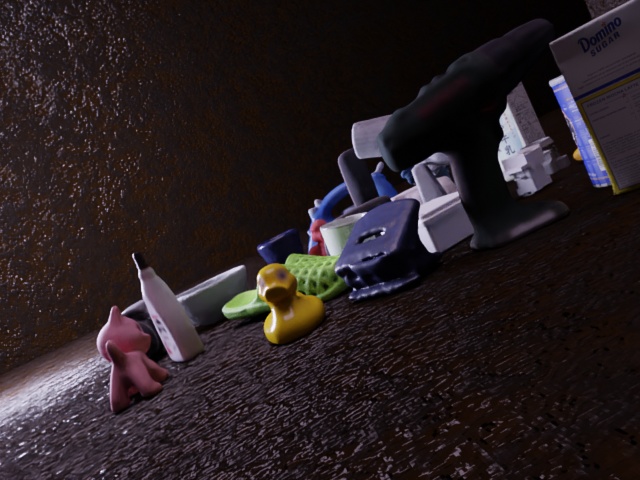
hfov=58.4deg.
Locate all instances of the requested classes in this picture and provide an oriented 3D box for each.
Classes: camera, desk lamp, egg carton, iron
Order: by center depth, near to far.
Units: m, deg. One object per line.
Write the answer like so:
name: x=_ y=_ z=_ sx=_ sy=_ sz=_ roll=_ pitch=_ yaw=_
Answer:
desk lamp: x=0.153 y=-0.115 z=0.915 sx=0.203 sy=0.213 sz=0.118 roll=-24 pitch=5 yaw=18
camera: x=-0.315 y=0.164 z=0.975 sx=0.143 sy=0.101 sz=0.137 roll=-24 pitch=5 yaw=17
egg carton: x=0.194 y=-0.067 z=1.069 sx=0.107 sy=0.069 sz=0.150 roll=-26 pitch=4 yaw=-15
iron: x=0.064 y=-0.062 z=1.266 sx=0.258 sy=0.141 sz=0.118 roll=-26 pitch=4 yaw=-3

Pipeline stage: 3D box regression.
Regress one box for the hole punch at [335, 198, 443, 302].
hole punch: x=0.075 y=0.010 z=0.676 sx=0.108 sy=0.091 sz=0.101 roll=-21 pitch=6 yaw=44

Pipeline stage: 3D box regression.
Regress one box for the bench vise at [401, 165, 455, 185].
bench vise: x=0.239 y=-0.188 z=1.259 sx=0.121 sy=0.220 sz=0.207 roll=-26 pitch=5 yaw=-10

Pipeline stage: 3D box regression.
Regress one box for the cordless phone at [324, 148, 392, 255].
cordless phone: x=0.055 y=-0.063 z=1.043 sx=0.148 sy=0.185 sz=0.094 roll=-27 pitch=5 yaw=-25

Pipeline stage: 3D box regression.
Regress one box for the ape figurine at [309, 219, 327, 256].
ape figurine: x=0.010 y=0.004 z=1.111 sx=0.076 sy=0.092 sz=0.077 roll=-28 pitch=5 yaw=-28

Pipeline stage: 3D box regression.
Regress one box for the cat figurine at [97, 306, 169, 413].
cat figurine: x=-0.253 y=0.145 z=0.741 sx=0.067 sy=0.118 sz=0.127 roll=-26 pitch=4 yaw=-9

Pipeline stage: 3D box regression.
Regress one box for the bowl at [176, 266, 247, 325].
bowl: x=-0.204 y=0.116 z=1.098 sx=0.167 sy=0.075 sz=0.167 roll=-25 pitch=4 yaw=2

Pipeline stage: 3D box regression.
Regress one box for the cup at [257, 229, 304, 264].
cup: x=-0.077 y=0.039 z=1.171 sx=0.092 sy=0.095 sz=0.117 roll=-29 pitch=6 yaw=-41

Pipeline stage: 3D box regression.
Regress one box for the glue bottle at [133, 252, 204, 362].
glue bottle: x=-0.232 y=0.096 z=0.840 sx=0.037 sy=0.173 sz=0.078 roll=-29 pitch=6 yaw=-35

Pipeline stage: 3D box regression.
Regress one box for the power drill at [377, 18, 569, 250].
power drill: x=0.190 y=-0.107 z=0.641 sx=0.229 sy=0.208 sz=0.075 roll=-25 pitch=5 yaw=0

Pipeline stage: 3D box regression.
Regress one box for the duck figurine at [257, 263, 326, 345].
duck figurine: x=-0.043 y=0.068 z=0.680 sx=0.077 sy=0.086 sz=0.104 roll=-25 pitch=4 yaw=5
